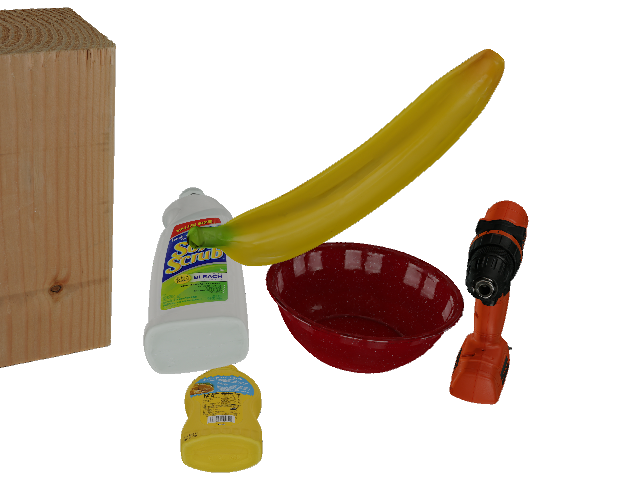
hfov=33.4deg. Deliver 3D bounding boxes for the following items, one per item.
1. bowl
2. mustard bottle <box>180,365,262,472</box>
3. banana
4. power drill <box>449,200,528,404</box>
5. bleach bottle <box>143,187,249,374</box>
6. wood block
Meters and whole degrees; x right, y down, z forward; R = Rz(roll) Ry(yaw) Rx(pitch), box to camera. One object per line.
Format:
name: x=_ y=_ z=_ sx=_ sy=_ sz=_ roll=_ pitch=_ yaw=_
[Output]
bowl: x=0.033 y=0.061 z=0.874 sx=0.162 sy=0.055 sz=0.162 roll=6 pitch=26 yaw=-3
mustard bottle: x=-0.121 y=0.208 z=1.326 sx=0.096 sy=0.058 sz=0.191 roll=-2 pitch=26 yaw=-3
banana: x=0.021 y=-0.037 z=0.602 sx=0.198 sy=0.037 sz=0.069 roll=-33 pitch=-13 yaw=0
power drill: x=0.173 y=0.070 z=1.093 sx=0.057 sy=0.188 sz=0.184 roll=12 pitch=27 yaw=14
bleach bottle: x=-0.133 y=0.027 z=1.098 sx=0.102 sy=0.068 sz=0.251 roll=-7 pitch=37 yaw=-6
wood block: x=-0.187 y=-0.034 z=0.676 sx=0.090 sy=0.206 sz=0.090 roll=-10 pitch=31 yaw=-30
